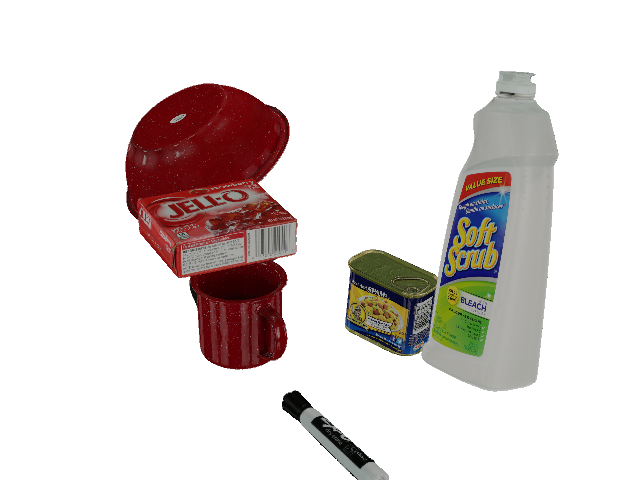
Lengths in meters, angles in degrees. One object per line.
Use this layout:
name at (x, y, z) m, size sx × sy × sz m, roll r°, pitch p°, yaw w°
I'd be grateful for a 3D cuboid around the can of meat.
can of meat at (0.077, 0.070, 1.174) m, size 0.102 × 0.084 × 0.057 m, roll 25°, pitch 33°, yaw 33°

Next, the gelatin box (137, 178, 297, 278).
gelatin box at (-0.070, -0.010, 0.722) m, size 0.089 × 0.030 × 0.073 m, roll -11°, pitch 30°, yaw -25°

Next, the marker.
marker at (0.008, 0.152, 0.819) m, size 0.020 × 0.020 × 0.121 m, roll 0°, pitch 25°, yaw -40°

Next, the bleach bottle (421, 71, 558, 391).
bleach bottle at (0.141, -0.011, 0.868) m, size 0.067 × 0.251 × 0.103 m, roll -5°, pitch 15°, yaw -33°

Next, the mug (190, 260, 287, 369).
mug at (-0.070, 0.076, 1.031) m, size 0.093 × 0.081 × 0.117 m, roll -22°, pitch 35°, yaw -36°

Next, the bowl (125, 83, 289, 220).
bowl at (-0.110, -0.087, 0.926) m, size 0.162 × 0.055 × 0.162 m, roll -19°, pitch 37°, yaw 15°

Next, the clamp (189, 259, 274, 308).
clamp at (-0.095, 0.032, 1.257) m, size 0.120 × 0.039 × 0.171 m, roll -2°, pitch 41°, yaw 10°
